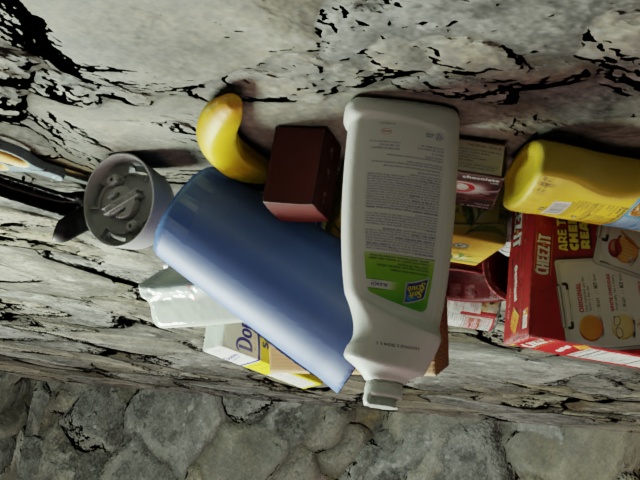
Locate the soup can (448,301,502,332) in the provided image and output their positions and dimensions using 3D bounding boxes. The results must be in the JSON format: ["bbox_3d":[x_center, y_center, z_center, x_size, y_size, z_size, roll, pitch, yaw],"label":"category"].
[{"bbox_3d":[0.190,0.084,1.453,0.102,0.068,0.068,9,165,-2],"label":"soup can"}]

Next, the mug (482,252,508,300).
[{"bbox_3d":[0.248,0.022,1.176,0.117,0.093,0.081,-41,148,22],"label":"mug"}]

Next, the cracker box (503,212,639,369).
[{"bbox_3d":[0.290,0.036,1.027,0.213,0.164,0.072,10,163,-11],"label":"cracker box"}]

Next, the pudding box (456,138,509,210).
[{"bbox_3d":[0.111,-0.065,0.981,0.113,0.039,0.090,7,165,4],"label":"pudding box"}]

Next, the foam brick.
[{"bbox_3d":[-0.016,-0.060,0.987,0.051,0.078,0.053,5,165,17],"label":"foam brick"}]

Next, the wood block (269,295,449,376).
[{"bbox_3d":[0.048,0.115,1.310,0.206,0.091,0.090,-1,-178,18],"label":"wood block"}]

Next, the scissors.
[{"bbox_3d":[-0.315,-0.077,1.201,0.096,0.016,0.201,-2,162,38],"label":"scissors"}]

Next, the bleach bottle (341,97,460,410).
[{"bbox_3d":[0.056,0.012,0.880,0.102,0.251,0.068,7,166,4],"label":"bleach bottle"}]

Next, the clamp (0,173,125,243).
[{"bbox_3d":[-0.269,-0.028,1.220,0.209,0.036,0.165,10,-163,-48],"label":"clamp"}]

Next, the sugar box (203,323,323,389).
[{"bbox_3d":[-0.068,0.126,1.397,0.048,0.093,0.176,-19,146,41],"label":"sugar box"}]

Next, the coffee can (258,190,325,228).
[{"bbox_3d":[-0.052,-0.004,1.171,0.140,0.103,0.102,5,165,11],"label":"coffee can"}]

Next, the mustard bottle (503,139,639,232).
[{"bbox_3d":[0.268,-0.042,0.950,0.191,0.058,0.096,10,160,-8],"label":"mustard bottle"}]

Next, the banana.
[{"bbox_3d":[-0.078,-0.091,0.993,0.070,0.037,0.197,-13,162,11],"label":"banana"}]

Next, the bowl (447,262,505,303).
[{"bbox_3d":[0.164,0.030,1.284,0.162,0.055,0.162,7,165,2],"label":"bowl"}]

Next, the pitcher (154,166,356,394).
[{"bbox_3d":[-0.043,0.040,1.066,0.243,0.149,0.145,33,-173,7],"label":"pitcher"}]
